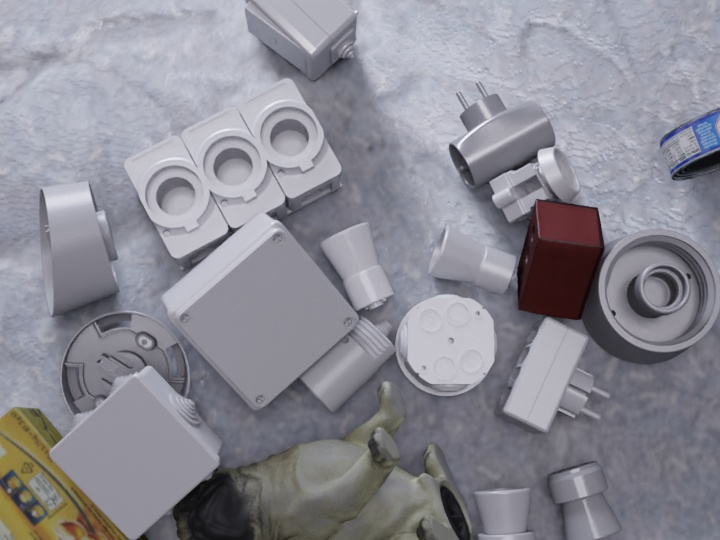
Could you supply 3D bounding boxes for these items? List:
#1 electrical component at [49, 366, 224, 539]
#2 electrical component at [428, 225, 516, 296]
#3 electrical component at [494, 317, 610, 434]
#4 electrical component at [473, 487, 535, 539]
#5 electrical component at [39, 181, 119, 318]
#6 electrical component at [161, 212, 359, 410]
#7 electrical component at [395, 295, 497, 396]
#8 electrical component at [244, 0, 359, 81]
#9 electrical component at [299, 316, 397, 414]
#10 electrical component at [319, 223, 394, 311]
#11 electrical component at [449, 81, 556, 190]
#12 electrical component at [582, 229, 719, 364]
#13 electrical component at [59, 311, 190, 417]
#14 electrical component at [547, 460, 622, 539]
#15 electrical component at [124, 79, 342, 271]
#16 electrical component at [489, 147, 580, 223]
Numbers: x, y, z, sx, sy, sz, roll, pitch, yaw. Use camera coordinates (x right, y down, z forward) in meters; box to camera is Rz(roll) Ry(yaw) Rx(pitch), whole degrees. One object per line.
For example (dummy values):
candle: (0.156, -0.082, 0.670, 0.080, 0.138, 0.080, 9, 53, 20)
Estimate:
electrical component: (-0.158, 0.129, 0.778, 0.100, 0.048, 0.099, -42, 95, 6)
electrical component: (0.093, -0.005, 0.869, 0.065, 0.044, 0.044, 20, 80, -3)
electrical component: (0.160, 0.092, 0.850, 0.076, 0.047, 0.083, 26, 80, 1)
electrical component: (0.112, 0.197, 0.831, 0.045, 0.045, 0.055, -4, 81, -2)
electrical component: (-0.224, -0.018, 0.833, 0.064, 0.099, 0.099, -15, 81, -11)
electrical component: (-0.077, 0.031, 0.825, 0.109, 0.056, 0.108, -41, 114, -5)
electrical component: (0.069, 0.058, 0.851, 0.080, 0.051, 0.080, 0, 80, -2)
electrical component: (-0.046, -0.202, 0.887, 0.096, 0.061, 0.061, 44, 82, 6)
electrical component: (-0.007, 0.070, 0.850, 0.081, 0.043, 0.043, -43, 84, -8)
electrical component: (0.000, 0.000, 0.865, 0.044, 0.044, 0.065, -24, 86, -6)
electrical component: (0.108, -0.118, 0.886, 0.077, 0.044, 0.079, -28, 82, -6)
electrical component: (0.234, 0.019, 0.858, 0.108, 0.060, 0.108, 0, 80, -2)
electrical component: (-0.180, 0.080, 0.830, 0.099, 0.064, 0.099, 0, 93, -7)
electrical component: (0.174, 0.181, 0.836, 0.045, 0.045, 0.055, -16, 81, -5)
electrical component: (-0.100, -0.077, 0.863, 0.150, 0.061, 0.089, -28, 82, -6)
electrical component: (0.143, -0.068, 0.867, 0.055, 0.066, 0.048, -29, 81, 27)
